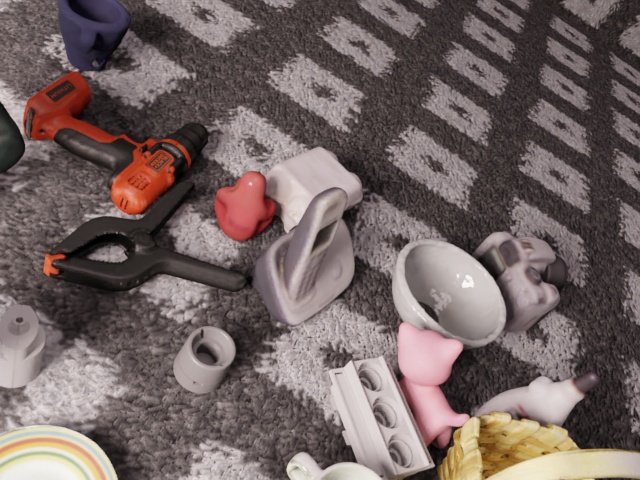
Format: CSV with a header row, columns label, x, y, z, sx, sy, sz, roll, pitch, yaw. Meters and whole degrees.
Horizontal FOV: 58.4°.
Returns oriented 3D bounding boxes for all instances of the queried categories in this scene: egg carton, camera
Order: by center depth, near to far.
label,x,y,z,sx,sy,sz,roll,pitch,yaw
egg carton,-0.011,-0.070,0.805,0.107,0.069,0.151,45,44,12
camera,0.325,0.055,0.874,0.137,0.100,0.143,5,50,-28

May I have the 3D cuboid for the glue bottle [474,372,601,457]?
label,x,y,z,sx,sy,sz,roll,pitch,yaw
glue bottle,0.251,0.192,0.651,0.037,0.173,0.078,-16,62,-40

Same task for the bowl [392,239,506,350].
label,x,y,z,sx,sy,sz,roll,pitch,yaw
bowl,0.159,0.083,0.767,0.168,0.074,0.167,17,45,-18

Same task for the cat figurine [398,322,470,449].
label,x,y,z,sx,sy,sz,roll,pitch,yaw
cat figurine,0.123,0.159,0.644,0.067,0.117,0.127,-3,54,-33

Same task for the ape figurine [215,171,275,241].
label,x,y,z,sx,sy,sz,roll,pitch,yaw
ape figurine,-0.091,-0.050,0.721,0.078,0.092,0.076,27,43,-7

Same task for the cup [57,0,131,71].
label,x,y,z,sx,sy,sz,roll,pitch,yaw
cup,-0.314,-0.272,0.783,0.092,0.095,0.117,10,47,-24

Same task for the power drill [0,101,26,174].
label,x,y,z,sx,sy,sz,roll,pitch,yaw
power drill,-0.368,-0.117,0.526,0.229,0.208,0.076,41,43,8

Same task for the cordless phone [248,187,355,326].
label,x,y,z,sx,sy,sz,roll,pitch,yaw
cordless phone,0.006,0.002,0.664,0.094,0.185,0.148,43,43,11
